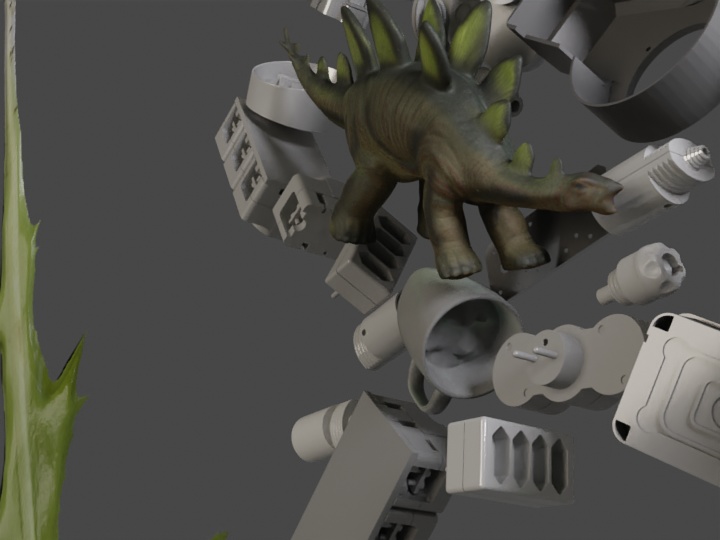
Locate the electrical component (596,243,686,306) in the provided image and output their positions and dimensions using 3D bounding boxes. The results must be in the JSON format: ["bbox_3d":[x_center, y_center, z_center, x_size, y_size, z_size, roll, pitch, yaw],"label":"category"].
[{"bbox_3d":[0.179,0.007,0.700,0.061,0.035,0.035,-34,49,50],"label":"electrical component"}]

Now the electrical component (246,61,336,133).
[{"bbox_3d":[-0.067,-0.183,1.112,0.099,0.099,0.064,48,123,54],"label":"electrical component"}]

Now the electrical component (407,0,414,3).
[{"bbox_3d":[0.087,-0.276,0.944,0.096,0.062,0.061,-32,50,47],"label":"electrical component"}]

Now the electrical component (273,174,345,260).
[{"bbox_3d":[-0.029,-0.048,0.996,0.050,0.089,0.055,-55,36,27],"label":"electrical component"}]

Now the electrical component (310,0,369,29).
[{"bbox_3d":[-0.012,-0.287,1.108,0.078,0.058,0.057,47,119,55],"label":"electrical component"}]

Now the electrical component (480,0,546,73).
[{"bbox_3d":[0.114,-0.221,0.826,0.052,0.074,0.138,5,102,25],"label":"electrical component"}]

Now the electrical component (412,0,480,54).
[{"bbox_3d":[0.088,-0.213,0.899,0.051,0.080,0.080,35,106,51],"label":"electrical component"}]

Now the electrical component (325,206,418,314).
[{"bbox_3d":[0.000,0.000,0.937,0.076,0.047,0.083,-41,14,41],"label":"electrical component"}]

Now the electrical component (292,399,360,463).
[{"bbox_3d":[-0.020,0.140,0.942,0.081,0.043,0.043,-28,54,49],"label":"electrical component"}]

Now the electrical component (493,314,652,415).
[{"bbox_3d":[0.135,0.061,0.708,0.138,0.074,0.052,-18,62,53],"label":"electrical component"}]

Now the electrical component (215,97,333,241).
[{"bbox_3d":[-0.088,-0.102,1.112,0.061,0.089,0.150,-55,36,27],"label":"electrical component"}]

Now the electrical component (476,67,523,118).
[{"bbox_3d":[0.107,-0.139,0.869,0.062,0.043,0.043,37,108,55],"label":"electrical component"}]

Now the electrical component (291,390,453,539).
[{"bbox_3d":[0.015,0.186,0.849,0.150,0.062,0.089,-65,33,15],"label":"electrical component"}]

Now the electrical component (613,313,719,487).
[{"bbox_3d":[0.203,0.076,0.572,0.113,0.057,0.078,23,96,30],"label":"electrical component"}]

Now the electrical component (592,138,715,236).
[{"bbox_3d":[0.193,-0.058,0.700,0.081,0.043,0.043,-34,49,46],"label":"electrical component"}]

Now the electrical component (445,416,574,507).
[{"bbox_3d":[0.090,0.134,0.735,0.076,0.083,0.047,-23,58,52],"label":"electrical component"}]

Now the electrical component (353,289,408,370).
[{"bbox_3d":[0.023,0.053,0.913,0.081,0.043,0.043,-40,45,42],"label":"electrical component"}]
